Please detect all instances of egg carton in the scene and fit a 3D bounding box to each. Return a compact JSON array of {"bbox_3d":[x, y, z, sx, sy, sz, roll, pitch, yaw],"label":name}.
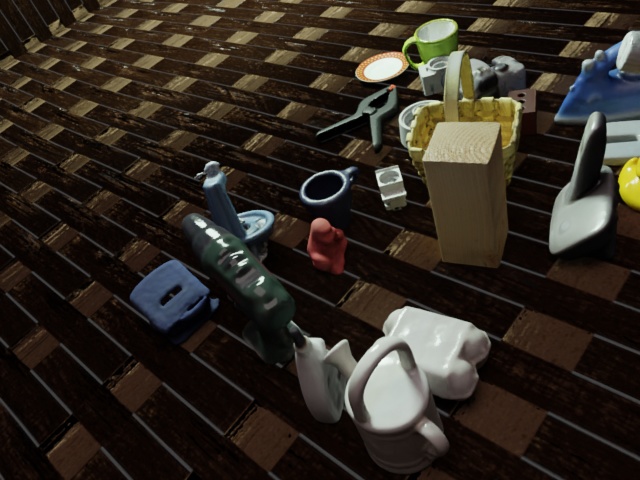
[{"bbox_3d":[0.144,0.151,0.759,0.149,0.070,0.107,11,52,31],"label":"egg carton"}]

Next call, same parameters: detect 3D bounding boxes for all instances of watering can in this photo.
[{"bbox_3d":[0.073,0.181,0.664,0.172,0.194,0.101,9,51,30],"label":"watering can"}]

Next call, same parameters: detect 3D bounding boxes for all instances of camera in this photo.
[{"bbox_3d":[0.315,-0.320,1.144,0.143,0.101,0.136,-29,43,-7],"label":"camera"}]

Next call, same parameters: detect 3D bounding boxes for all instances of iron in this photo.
[{"bbox_3d":[0.538,-0.293,0.994,0.258,0.142,0.118,-15,43,8],"label":"iron"}]

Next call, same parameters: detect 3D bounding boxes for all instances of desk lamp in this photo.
[{"bbox_3d":[0.534,-0.224,0.871,0.202,0.214,0.118,-1,47,22],"label":"desk lamp"}]

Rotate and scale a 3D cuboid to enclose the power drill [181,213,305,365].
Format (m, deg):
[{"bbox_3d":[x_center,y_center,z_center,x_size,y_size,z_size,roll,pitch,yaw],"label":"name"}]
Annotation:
[{"bbox_3d":[-0.105,0.079,0.831,0.076,0.209,0.228,-39,45,-17],"label":"power drill"}]

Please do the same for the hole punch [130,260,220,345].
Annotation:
[{"bbox_3d":[-0.240,0.101,0.952,0.100,0.091,0.109,26,60,39],"label":"hole punch"}]

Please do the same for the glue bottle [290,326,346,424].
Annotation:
[{"bbox_3d":[-0.007,0.162,0.732,0.037,0.173,0.078,-3,46,20],"label":"glue bottle"}]

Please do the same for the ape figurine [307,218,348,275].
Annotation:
[{"bbox_3d":[0.009,0.003,0.948,0.078,0.092,0.075,-42,46,-20],"label":"ape figurine"}]

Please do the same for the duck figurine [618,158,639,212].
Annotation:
[{"bbox_3d":[0.492,-0.097,0.855,0.077,0.086,0.104,-17,43,5],"label":"duck figurine"}]

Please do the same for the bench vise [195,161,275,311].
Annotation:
[{"bbox_3d":[-0.126,-0.008,0.920,0.121,0.220,0.207,-26,42,-4],"label":"bench vise"}]

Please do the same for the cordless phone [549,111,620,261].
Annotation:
[{"bbox_3d":[0.373,-0.073,0.805,0.094,0.185,0.147,1,47,23],"label":"cordless phone"}]

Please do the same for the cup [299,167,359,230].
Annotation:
[{"bbox_3d":[0.029,-0.069,1.010,0.118,0.095,0.091,-38,45,-16],"label":"cup"}]
